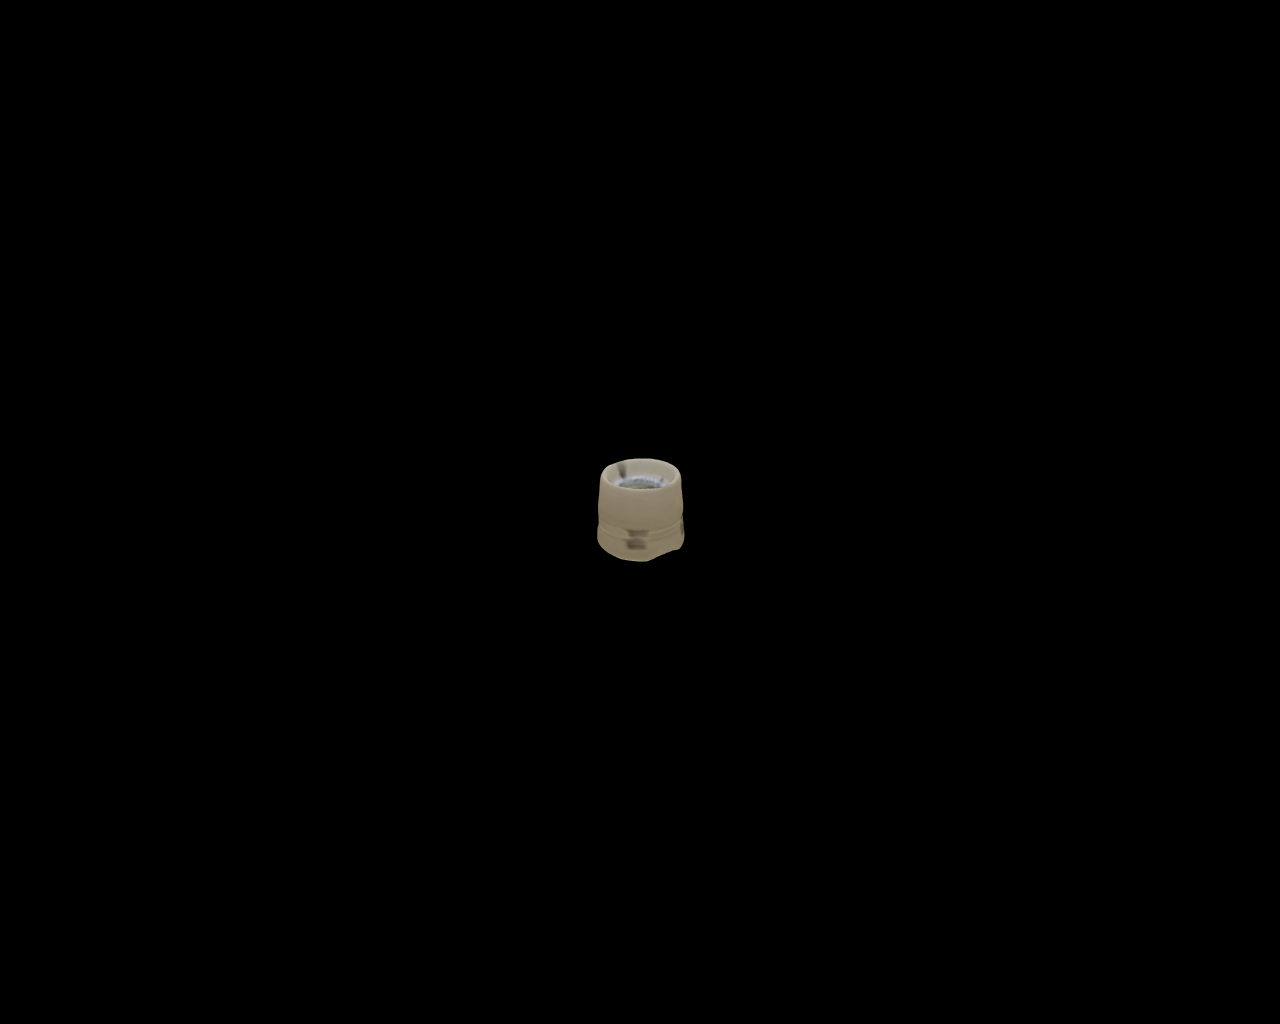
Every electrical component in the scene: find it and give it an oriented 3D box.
[{"bbox_3d":[0.001,-0.003,0.650,0.055,0.047,0.055,0,27,0],"label":"electrical component"}]
